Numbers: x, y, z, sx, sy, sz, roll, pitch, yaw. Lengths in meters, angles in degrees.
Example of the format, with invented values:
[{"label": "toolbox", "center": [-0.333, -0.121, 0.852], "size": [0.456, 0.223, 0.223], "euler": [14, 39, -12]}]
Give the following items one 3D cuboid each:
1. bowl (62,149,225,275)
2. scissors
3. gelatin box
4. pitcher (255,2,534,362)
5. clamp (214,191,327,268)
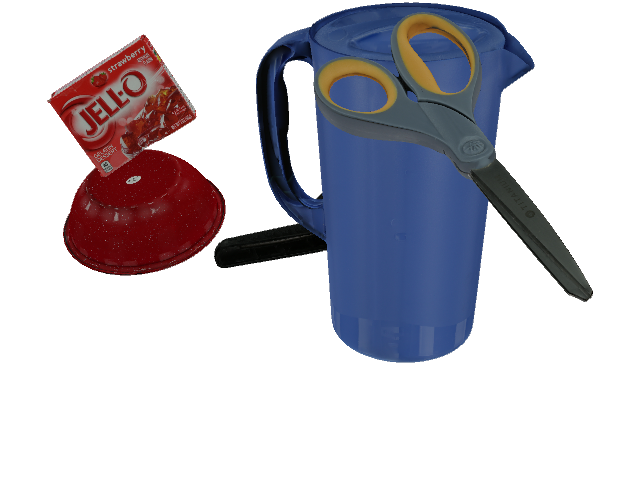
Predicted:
[{"label": "bowl", "center": [-0.176, -0.040, 1.033], "size": [0.162, 0.055, 0.162], "euler": [-5, 42, 4]}, {"label": "scissors", "center": [0.053, -0.041, 0.510], "size": [0.096, 0.202, 0.016], "euler": [-12, -41, 2]}, {"label": "gelatin box", "center": [-0.151, -0.103, 0.820], "size": [0.089, 0.073, 0.030], "euler": [-32, 19, 5]}, {"label": "pitcher", "center": [0.050, -0.040, 0.761], "size": [0.144, 0.243, 0.149], "euler": [-17, 32, -28]}, {"label": "clamp", "center": [0.030, 0.003, 0.949], "size": [0.165, 0.036, 0.209], "euler": [29, 40, 22]}]
